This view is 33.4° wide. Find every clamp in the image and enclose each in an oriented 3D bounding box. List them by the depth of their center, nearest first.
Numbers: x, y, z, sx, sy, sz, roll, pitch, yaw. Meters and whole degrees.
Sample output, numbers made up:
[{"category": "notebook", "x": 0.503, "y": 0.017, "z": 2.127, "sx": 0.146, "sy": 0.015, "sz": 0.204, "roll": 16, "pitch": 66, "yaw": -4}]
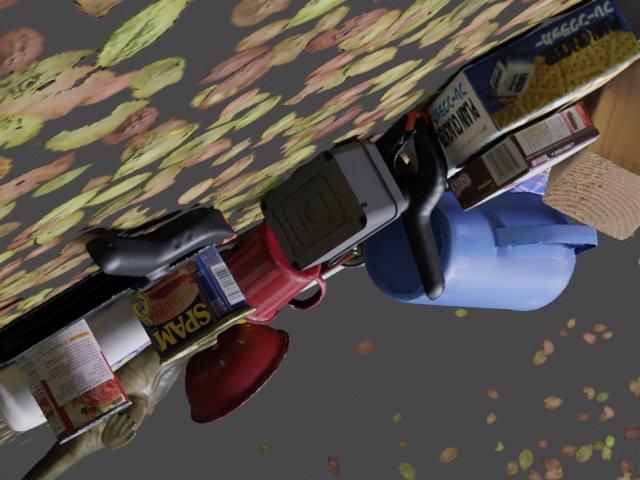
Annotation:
[{"category": "clamp", "x": -0.131, "y": 0.014, "z": 0.784, "sx": 0.209, "sy": 0.036, "sz": 0.165, "roll": -29, "pitch": 175, "yaw": -44}, {"category": "clamp", "x": 0.063, "y": -0.036, "z": 0.978, "sx": 0.120, "sy": 0.171, "sz": 0.039, "roll": 7, "pitch": -171, "yaw": 18}]

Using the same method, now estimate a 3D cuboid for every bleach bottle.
[{"category": "bleach bottle", "x": -0.201, "y": 0.093, "z": 1.055, "sx": 0.251, "sy": 0.068, "sz": 0.102, "roll": -33, "pitch": 175, "yaw": 6}]

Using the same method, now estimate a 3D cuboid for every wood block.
[{"category": "wood block", "x": 0.294, "y": -0.116, "z": 1.033, "sx": 0.091, "sy": 0.090, "sz": 0.206, "roll": 121, "pitch": -7, "yaw": -55}]

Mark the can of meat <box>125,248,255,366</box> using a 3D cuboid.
[{"category": "can of meat", "x": -0.122, "y": 0.054, "z": 0.974, "sx": 0.102, "sy": 0.084, "sz": 0.057, "roll": -33, "pitch": 175, "yaw": 30}]

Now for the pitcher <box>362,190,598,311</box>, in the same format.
[{"category": "pitcher", "x": 0.162, "y": 0.007, "z": 1.095, "sx": 0.242, "sy": 0.145, "sz": 0.149, "roll": 2, "pitch": 126, "yaw": -51}]

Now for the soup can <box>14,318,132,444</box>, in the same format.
[{"category": "soup can", "x": -0.213, "y": 0.111, "z": 0.898, "sx": 0.068, "sy": 0.102, "sz": 0.068, "roll": -30, "pitch": 175, "yaw": -3}]

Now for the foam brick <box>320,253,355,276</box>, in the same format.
[{"category": "foam brick", "x": -0.008, "y": 0.001, "z": 1.172, "sx": 0.051, "sy": 0.078, "sz": 0.052, "roll": -34, "pitch": 174, "yaw": 24}]

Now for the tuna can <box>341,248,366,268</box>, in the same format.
[{"category": "tuna can", "x": 0.042, "y": -0.008, "z": 1.336, "sx": 0.086, "sy": 0.086, "sz": 0.033, "roll": -33, "pitch": 173, "yaw": 29}]

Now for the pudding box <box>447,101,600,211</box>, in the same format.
[{"category": "pudding box", "x": 0.177, "y": -0.072, "z": 0.940, "sx": 0.089, "sy": 0.039, "sz": 0.114, "roll": -27, "pitch": 177, "yaw": -28}]

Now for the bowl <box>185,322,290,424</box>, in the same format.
[{"category": "bowl", "x": -0.116, "y": 0.153, "z": 1.337, "sx": 0.162, "sy": 0.055, "sz": 0.162, "roll": -36, "pitch": -162, "yaw": 13}]

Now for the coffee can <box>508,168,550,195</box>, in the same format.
[{"category": "coffee can", "x": 0.259, "y": -0.124, "z": 1.199, "sx": 0.102, "sy": 0.103, "sz": 0.141, "roll": -25, "pitch": 163, "yaw": -50}]

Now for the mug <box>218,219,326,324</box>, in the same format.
[{"category": "mug", "x": -0.045, "y": 0.035, "z": 1.119, "sx": 0.082, "sy": 0.117, "sz": 0.093, "roll": -39, "pitch": -154, "yaw": 33}]

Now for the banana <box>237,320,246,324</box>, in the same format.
[{"category": "banana", "x": -0.090, "y": 0.067, "z": 1.306, "sx": 0.037, "sy": 0.069, "sz": 0.198, "roll": 10, "pitch": 168, "yaw": -28}]
